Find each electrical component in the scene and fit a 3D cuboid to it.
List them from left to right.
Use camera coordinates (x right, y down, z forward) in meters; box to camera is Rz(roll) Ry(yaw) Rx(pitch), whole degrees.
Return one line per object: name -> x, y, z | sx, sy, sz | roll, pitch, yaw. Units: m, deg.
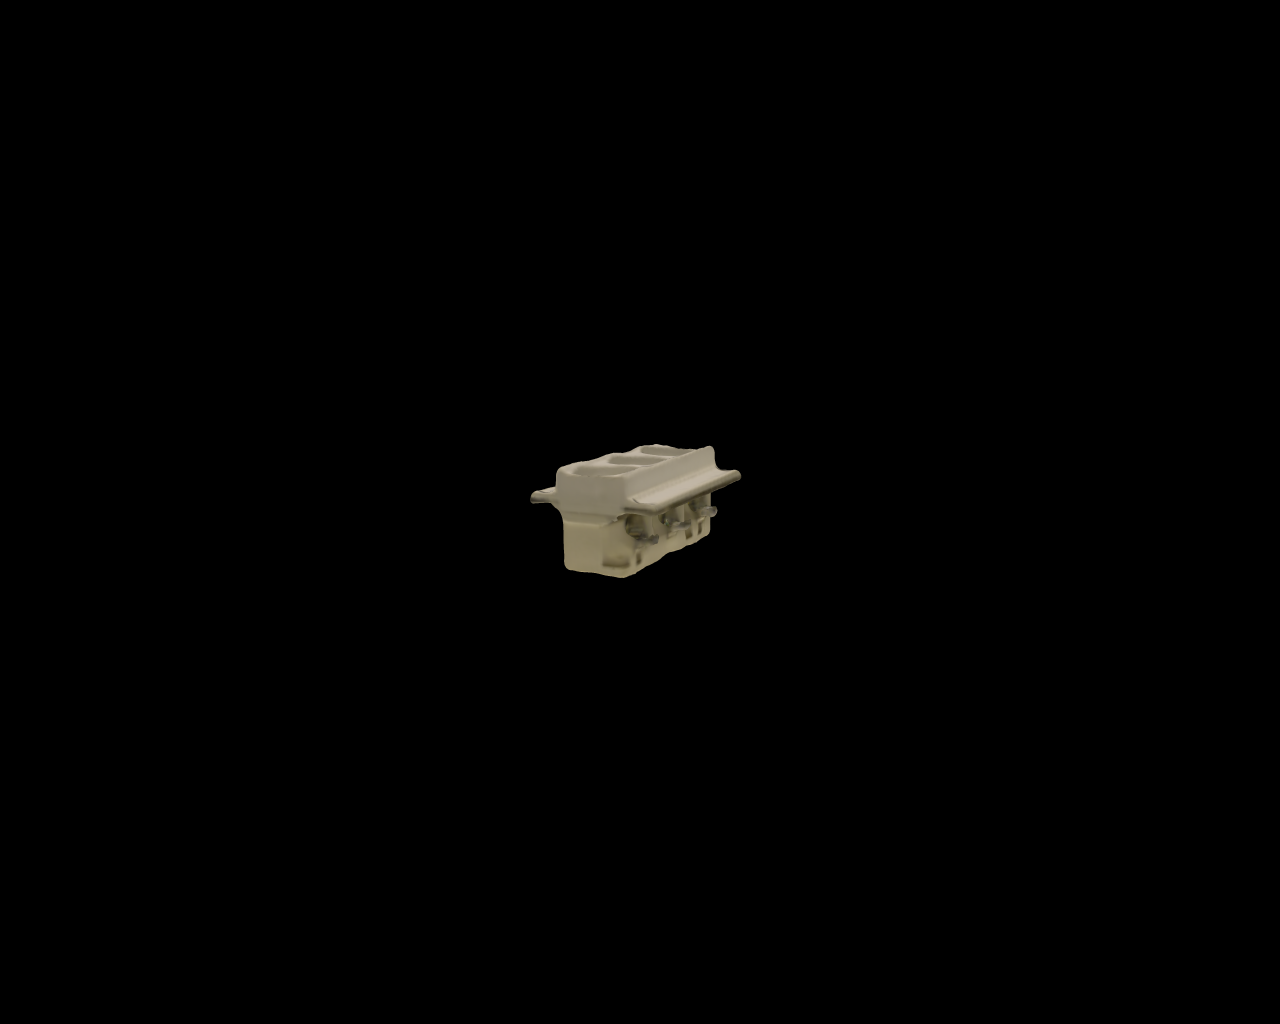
electrical component -> 0.001, -0.003, 0.650 | 0.079, 0.063, 0.121 | 6, 13, 27
